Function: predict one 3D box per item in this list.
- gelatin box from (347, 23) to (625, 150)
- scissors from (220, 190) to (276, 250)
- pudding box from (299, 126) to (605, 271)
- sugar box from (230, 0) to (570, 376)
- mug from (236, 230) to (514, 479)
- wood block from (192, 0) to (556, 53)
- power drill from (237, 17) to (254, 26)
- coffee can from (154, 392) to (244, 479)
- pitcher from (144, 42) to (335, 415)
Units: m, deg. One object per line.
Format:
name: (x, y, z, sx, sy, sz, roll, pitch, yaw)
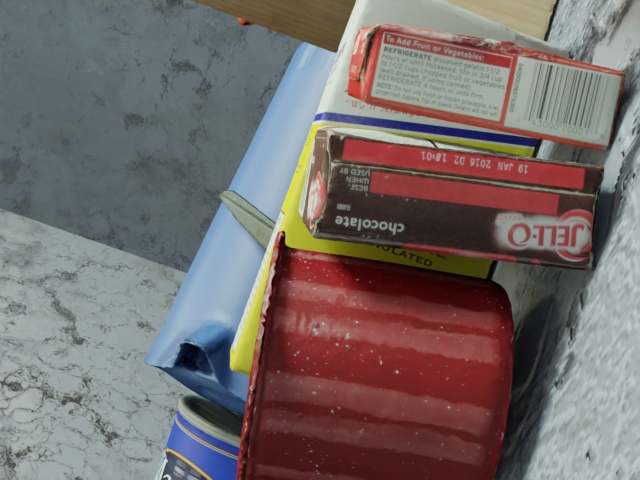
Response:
gelatin box: (0.056, -0.058, 0.390, 0.073, 0.089, 0.030, -96, 17, -80)
scissors: (0.007, 0.005, 0.560, 0.096, 0.016, 0.202, -51, 46, 23)
pudding box: (0.040, -0.017, 0.383, 0.113, 0.090, 0.039, -111, 30, -82)
sugar box: (0.032, -0.014, 0.464, 0.048, 0.093, 0.176, -117, 46, -82)
mug: (0.017, 0.058, 0.373, 0.093, 0.081, 0.117, -81, 0, -59)
wood block: (0.013, -0.151, 0.541, 0.090, 0.206, 0.091, 135, 153, -80)
power drill: (0.009, -0.255, 1.130, 0.185, 0.187, 0.057, 113, 152, -42)
coffee can: (-0.067, 0.186, 0.717, 0.103, 0.102, 0.140, -126, 55, -84)
pitcher: (-0.005, 0.001, 0.701, 0.243, 0.145, 0.149, -68, 17, -9)
